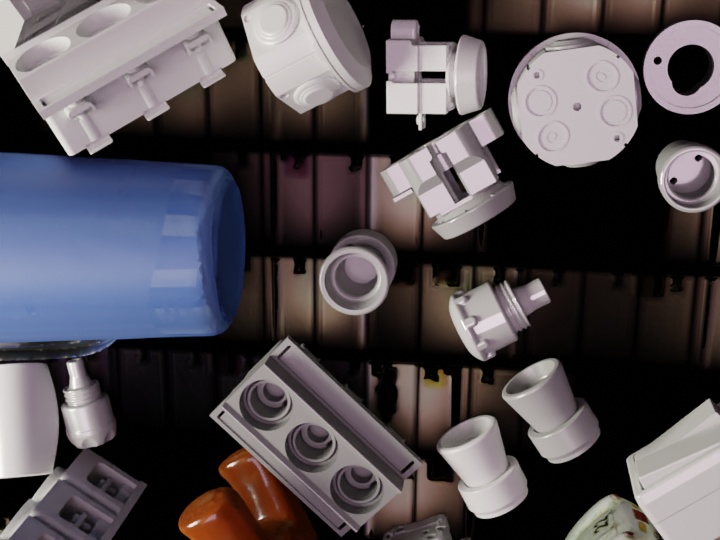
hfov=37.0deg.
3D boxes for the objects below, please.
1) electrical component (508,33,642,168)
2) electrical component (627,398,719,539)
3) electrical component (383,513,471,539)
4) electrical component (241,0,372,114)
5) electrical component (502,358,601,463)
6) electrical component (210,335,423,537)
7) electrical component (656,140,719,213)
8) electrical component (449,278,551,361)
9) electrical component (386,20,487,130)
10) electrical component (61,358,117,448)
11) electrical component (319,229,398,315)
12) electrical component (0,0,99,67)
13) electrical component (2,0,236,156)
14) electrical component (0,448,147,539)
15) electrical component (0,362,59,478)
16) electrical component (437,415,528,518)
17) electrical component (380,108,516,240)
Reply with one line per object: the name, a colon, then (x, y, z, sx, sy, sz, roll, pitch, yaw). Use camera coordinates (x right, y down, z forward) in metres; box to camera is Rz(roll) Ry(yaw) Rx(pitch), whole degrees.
electrical component: (0.130, -0.101, 0.649, 0.080, 0.051, 0.080, 2, 106, 8)
electrical component: (0.226, 0.127, 0.693, 0.096, 0.061, 0.061, -35, 98, 16)
electrical component: (0.048, 0.209, 0.753, 0.081, 0.042, 0.063, -19, 98, 12)
electrical component: (-0.030, -0.138, 0.647, 0.051, 0.080, 0.080, -24, 101, 19)
electrical component: (0.126, 0.092, 0.707, 0.045, 0.045, 0.055, -31, 99, 15)
electrical component: (-0.027, 0.107, 0.723, 0.121, 0.063, 0.079, 44, 107, -5)
electrical component: (0.200, -0.059, 0.653, 0.040, 0.046, 0.040, 2, 106, 8)
electrical component: (0.092, 0.027, 0.695, 0.062, 0.048, 0.048, -27, 100, 8)
electrical component: (0.047, -0.119, 0.659, 0.055, 0.048, 0.066, 3, 106, 15)
electrical component: (-0.194, 0.092, 0.758, 0.035, 0.035, 0.061, -9, 102, 10)
electrical component: (0.000, 0.000, 0.693, 0.045, 0.055, 0.045, 2, 106, 8)
electrical component: (-0.226, -0.212, 0.645, 0.062, 0.089, 0.150, -39, 99, -23)
electrical component: (-0.143, -0.127, 0.653, 0.121, 0.078, 0.063, -33, 130, -10)
electrical component: (-0.214, 0.195, 0.729, 0.062, 0.150, 0.089, 34, 107, -3)
electrical component: (-0.251, 0.108, 0.762, 0.079, 0.043, 0.077, -15, 77, 44)
electrical component: (0.083, 0.132, 0.724, 0.045, 0.045, 0.055, -25, 101, 14)
electrical component: (0.061, -0.056, 0.668, 0.078, 0.058, 0.057, -29, 97, 15)
